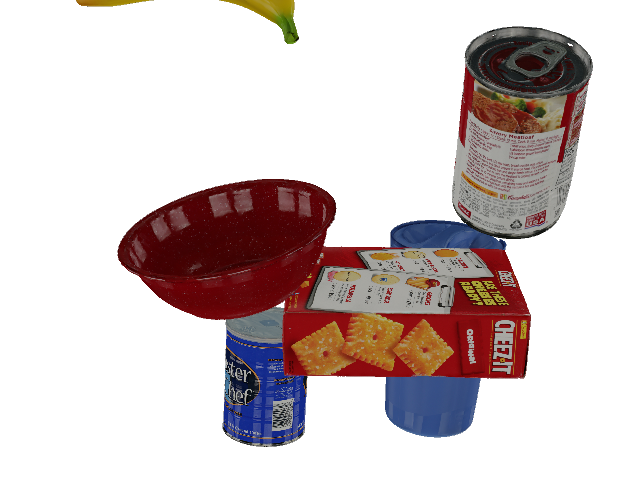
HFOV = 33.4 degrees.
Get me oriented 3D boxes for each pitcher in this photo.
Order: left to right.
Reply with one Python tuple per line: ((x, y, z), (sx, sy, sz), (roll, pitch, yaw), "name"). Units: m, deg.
((0.130, 0.106, 1.258), (0.149, 0.243, 0.145), (7, 18, 10), "pitcher")

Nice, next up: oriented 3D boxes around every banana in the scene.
((-0.102, -0.206, 0.863), (0.198, 0.069, 0.037), (12, -40, 16), "banana")

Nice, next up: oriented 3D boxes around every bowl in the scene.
((-0.063, 0.012, 0.783), (0.162, 0.055, 0.162), (-10, 25, 5), "bowl")

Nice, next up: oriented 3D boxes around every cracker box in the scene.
((0.075, 0.065, 0.995), (0.213, 0.072, 0.164), (1, 20, 1), "cracker box")

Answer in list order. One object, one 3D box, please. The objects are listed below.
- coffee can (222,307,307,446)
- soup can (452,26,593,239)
((-0.065, 0.163, 1.290), (0.103, 0.140, 0.103), (3, 17, -1), "coffee can")
((0.112, -0.060, 0.605), (0.068, 0.102, 0.068), (0, 42, 0), "soup can")
